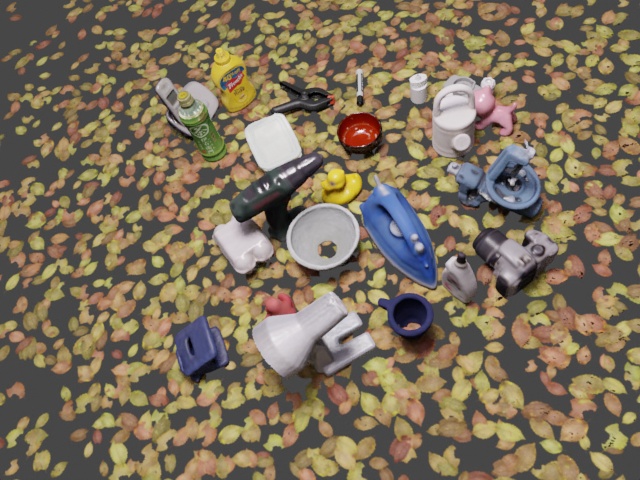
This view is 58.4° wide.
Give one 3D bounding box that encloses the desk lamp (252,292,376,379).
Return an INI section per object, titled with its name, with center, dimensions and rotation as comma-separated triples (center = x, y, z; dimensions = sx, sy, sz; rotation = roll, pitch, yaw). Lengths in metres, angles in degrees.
[desk lamp]
center = -0.010, 0.188, 1.123
dimensions = 0.203, 0.214, 0.117
rotation = -30, 60, -5

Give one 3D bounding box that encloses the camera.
[camera]
center = 0.399, 0.022, 1.196
dimensions = 0.143, 0.101, 0.136
rotation = -37, 61, -10

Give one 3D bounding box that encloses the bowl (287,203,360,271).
[bowl]
center = 0.012, 0.005, 1.299
dimensions = 0.167, 0.075, 0.167
rotation = -5, 61, 9

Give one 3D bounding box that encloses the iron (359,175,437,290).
[iron]
center = 0.180, -0.022, 1.241
dimensions = 0.118, 0.142, 0.257
rotation = -29, 60, -5

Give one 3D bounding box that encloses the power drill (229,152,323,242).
[power drill]
center = -0.081, -0.089, 1.292
dimensions = 0.229, 0.209, 0.075
rotation = -27, 60, -4

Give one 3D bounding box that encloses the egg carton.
[egg carton]
center = -0.179, 0.007, 1.340
dimensions = 0.107, 0.069, 0.150
rotation = -37, 61, -9

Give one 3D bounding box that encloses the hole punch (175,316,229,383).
[hole punch]
center = -0.260, 0.232, 1.220
dimensions = 0.101, 0.091, 0.108
rotation = -25, 60, -2

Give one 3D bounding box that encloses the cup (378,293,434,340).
[cup]
center = 0.173, 0.161, 1.170
dimensions = 0.117, 0.095, 0.092
rotation = 22, 68, 22

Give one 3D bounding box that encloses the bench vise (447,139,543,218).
[bench vise]
center = 0.373, -0.130, 1.216
dimensions = 0.207, 0.220, 0.121
rotation = 3, 62, 13

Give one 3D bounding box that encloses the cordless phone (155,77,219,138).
[cordless phone]
center = -0.357, -0.378, 1.518
dimensions = 0.094, 0.185, 0.148
rotation = 18, 67, 20

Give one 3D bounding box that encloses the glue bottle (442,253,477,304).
[glue bottle]
center = 0.281, 0.067, 1.154
dimensions = 0.037, 0.173, 0.078
rotation = -44, 62, -13

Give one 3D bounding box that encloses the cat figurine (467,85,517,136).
[cat figurine]
center = 0.408, -0.318, 1.370
dimensions = 0.127, 0.118, 0.067
rotation = 14, 66, 19

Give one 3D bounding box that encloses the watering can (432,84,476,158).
[watering can]
center = 0.314, -0.280, 1.324
dimensions = 0.101, 0.194, 0.172
rotation = -28, 60, -4

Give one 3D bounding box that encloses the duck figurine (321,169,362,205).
[duck figurine]
center = 0.048, -0.137, 1.362
dimensions = 0.104, 0.086, 0.077
rotation = -25, 60, -2

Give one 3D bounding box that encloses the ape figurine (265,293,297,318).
[ape figurine]
center = -0.091, 0.149, 1.231
dimensions = 0.078, 0.092, 0.076
rotation = -42, 62, -12
